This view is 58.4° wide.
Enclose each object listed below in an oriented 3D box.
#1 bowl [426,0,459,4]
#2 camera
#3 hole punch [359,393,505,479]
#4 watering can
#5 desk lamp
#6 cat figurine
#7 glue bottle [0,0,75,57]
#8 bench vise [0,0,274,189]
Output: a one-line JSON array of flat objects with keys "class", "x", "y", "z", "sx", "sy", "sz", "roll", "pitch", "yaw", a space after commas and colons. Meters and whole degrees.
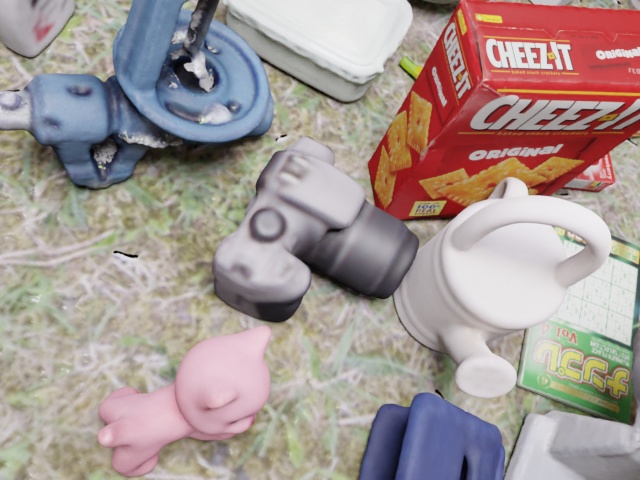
[{"class": "bowl", "x": 0.124, "y": -0.316, "z": 0.617, "sx": 0.167, "sy": 0.074, "sz": 0.167, "roll": 4, "pitch": 69, "yaw": -11}, {"class": "camera", "x": 0.004, "y": 0.002, "z": 0.457, "sx": 0.137, "sy": 0.100, "sz": 0.143, "roll": 29, "pitch": 66, "yaw": -1}, {"class": "hole punch", "x": 0.089, "y": 0.173, "z": 0.418, "sx": 0.101, "sy": 0.091, "sz": 0.109, "roll": 19, "pitch": 67, "yaw": -5}, {"class": "watering can", "x": 0.133, "y": 0.028, "z": 0.426, "sx": 0.101, "sy": 0.194, "sz": 0.173, "roll": 1, "pitch": 70, "yaw": -13}, {"class": "desk lamp", "x": 0.235, "y": 0.156, "z": 0.391, "sx": 0.118, "sy": 0.213, "sz": 0.203, "roll": 31, "pitch": 66, "yaw": 0}, {"class": "cat figurine", "x": -0.087, "y": 0.108, "z": 0.386, "sx": 0.128, "sy": 0.117, "sz": 0.067, "roll": -20, "pitch": 75, "yaw": -19}, {"class": "glue bottle", "x": -0.237, "y": -0.224, "z": 0.445, "sx": 0.037, "sy": 0.173, "sz": 0.078, "roll": 23, "pitch": 67, "yaw": -3}, {"class": "bench vise", "x": -0.119, "y": -0.113, "z": 0.406, "sx": 0.208, "sy": 0.219, "sz": 0.121, "roll": -34, "pitch": 80, "yaw": -22}]
